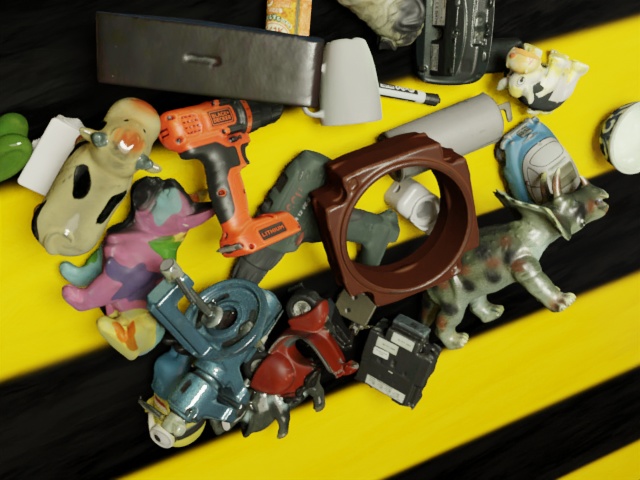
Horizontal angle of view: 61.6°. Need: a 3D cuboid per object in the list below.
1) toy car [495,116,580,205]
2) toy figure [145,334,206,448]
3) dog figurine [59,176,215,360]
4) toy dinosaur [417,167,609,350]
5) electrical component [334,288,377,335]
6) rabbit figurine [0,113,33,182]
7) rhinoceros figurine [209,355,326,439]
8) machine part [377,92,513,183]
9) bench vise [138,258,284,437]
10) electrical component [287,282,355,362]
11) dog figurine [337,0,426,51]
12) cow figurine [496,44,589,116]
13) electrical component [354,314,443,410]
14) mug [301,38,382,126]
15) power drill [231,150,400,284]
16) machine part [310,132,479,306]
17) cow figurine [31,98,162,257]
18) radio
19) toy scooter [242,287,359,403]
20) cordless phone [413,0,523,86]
[{"bbox_3d":[0.355,-0.109,0.848,0.109,0.103,0.161,-35,121,-5],"label":"toy car"},{"bbox_3d":[-0.205,0.225,0.794,0.089,0.082,0.180,6,106,-23],"label":"toy figure"},{"bbox_3d":[-0.211,0.025,0.696,0.219,0.109,0.191,-37,118,-5],"label":"dog figurine"},{"bbox_3d":[0.246,0.045,0.833,0.405,0.131,0.192,-32,87,32],"label":"toy dinosaur"},{"bbox_3d":[0.062,0.105,0.865,0.078,0.045,0.102,22,101,3],"label":"electrical component"},{"bbox_3d":[-0.403,-0.103,0.585,0.159,0.121,0.170,-19,135,-19],"label":"rabbit figurine"},{"bbox_3d":[-0.082,0.254,0.855,0.190,0.073,0.112,-26,119,-8],"label":"rhinoceros figurine"},{"bbox_3d":[0.174,-0.149,0.778,0.243,0.079,0.079,-23,118,-9],"label":"machine part"},{"bbox_3d":[-0.148,0.120,0.665,0.223,0.129,0.240,-44,139,-18],"label":"bench vise"},{"bbox_3d":[-0.006,0.124,0.826,0.075,0.048,0.119,-25,113,23],"label":"electrical component"},{"bbox_3d":[0.061,-0.346,0.661,0.190,0.121,0.172,14,82,-54],"label":"dog figurine"},{"bbox_3d":[0.311,-0.229,0.780,0.167,0.068,0.098,-9,131,-39],"label":"cow figurine"},{"bbox_3d":[0.130,0.192,0.878,0.058,0.115,0.134,-29,140,-58],"label":"electrical component"},{"bbox_3d":[0.025,-0.205,0.704,0.110,0.081,0.107,-7,103,-12],"label":"mug"},{"bbox_3d":[-0.002,-0.002,0.782,0.207,0.086,0.232,19,105,-19],"label":"power drill"},{"bbox_3d":[0.101,-0.026,0.712,0.201,0.087,0.200,-21,116,-10],"label":"machine part"},{"bbox_3d":[-0.239,-0.067,0.575,0.085,0.127,0.195,31,101,-31],"label":"cow figurine"},{"bbox_3d":[-0.111,-0.199,0.590,0.230,0.131,0.073,8,111,-1],"label":"radio"},{"bbox_3d":[-0.023,0.171,0.773,0.135,0.075,0.183,40,110,11],"label":"toy scooter"},{"bbox_3d":[0.223,-0.292,0.747,0.184,0.089,0.146,-14,116,-27],"label":"cordless phone"}]
